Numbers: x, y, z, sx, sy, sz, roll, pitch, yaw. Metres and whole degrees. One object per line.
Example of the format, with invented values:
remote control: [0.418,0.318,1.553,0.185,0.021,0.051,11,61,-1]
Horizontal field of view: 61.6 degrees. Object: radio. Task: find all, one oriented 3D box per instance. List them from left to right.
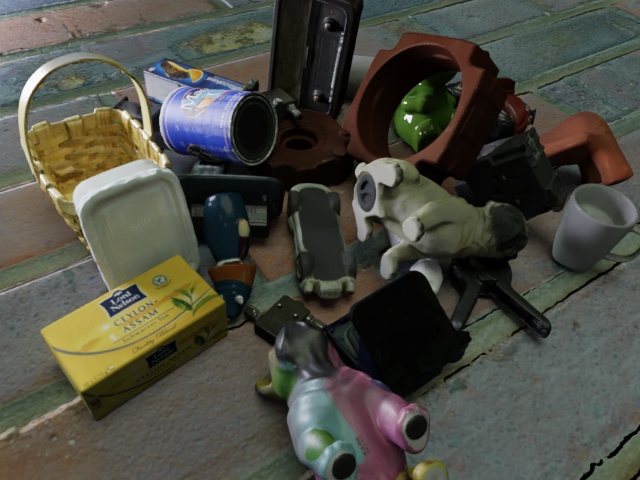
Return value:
radio: [-0.012,-0.311,0.899,0.131,0.229,0.073,16,47,4]

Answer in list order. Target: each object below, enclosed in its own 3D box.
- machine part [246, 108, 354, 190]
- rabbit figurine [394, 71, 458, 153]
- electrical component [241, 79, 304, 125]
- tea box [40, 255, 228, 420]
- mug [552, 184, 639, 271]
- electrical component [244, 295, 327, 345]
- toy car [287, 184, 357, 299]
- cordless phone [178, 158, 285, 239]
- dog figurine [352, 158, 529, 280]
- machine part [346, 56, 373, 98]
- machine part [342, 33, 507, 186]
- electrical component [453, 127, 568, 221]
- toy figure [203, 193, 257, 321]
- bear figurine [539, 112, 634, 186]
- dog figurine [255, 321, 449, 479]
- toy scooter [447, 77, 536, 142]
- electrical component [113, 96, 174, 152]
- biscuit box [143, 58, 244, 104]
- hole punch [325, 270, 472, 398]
machine part: [-0.034,-0.146,0.855,0.179,0.056,0.179,1,45,-1]
rabbit figurine: [0.188,-0.257,0.901,0.121,0.170,0.159,-16,50,-21]
electrical component: [-0.081,-0.220,0.858,0.078,0.045,0.102,-19,47,-19]
tea box: [-0.197,0.101,0.592,0.169,0.068,0.098,-34,58,-31]
mug: [0.368,-0.006,0.717,0.110,0.107,0.081,26,50,13]
electrical component: [-0.043,0.096,0.642,0.094,0.021,0.063,29,50,23]
toy car: [-0.001,-0.002,0.719,0.073,0.056,0.202,0,47,-13]
cordless phone: [-0.123,-0.081,0.778,0.147,0.088,0.184,1,27,-3]
dog figurine: [0.152,-0.040,0.680,0.190,0.121,0.172,-7,65,-27]
machine part: [0.066,-0.304,1.002,0.243,0.079,0.079,6,46,2]
machine part: [0.145,-0.181,0.768,0.087,0.201,0.202,20,8,-47]
electrical component: [0.262,-0.080,0.761,0.114,0.134,0.058,55,49,-13]
toy figure: [-0.109,0.020,0.659,0.058,0.064,0.154,-4,84,-26]
bear figurine: [0.349,-0.115,0.832,0.196,0.120,0.132,-25,93,6]
dog figurine: [0.015,0.181,0.517,0.108,0.191,0.219,-22,17,-20]
toy scooter: [0.323,-0.244,0.969,0.135,0.075,0.184,-16,45,-21]
electrical component: [-0.265,-0.176,0.851,0.119,0.074,0.048,12,46,13]
biscuit box: [-0.209,-0.256,0.943,0.203,0.059,0.063,23,48,16]
hole punch: [0.082,0.111,0.607,0.142,0.092,0.116,-26,84,-30]
